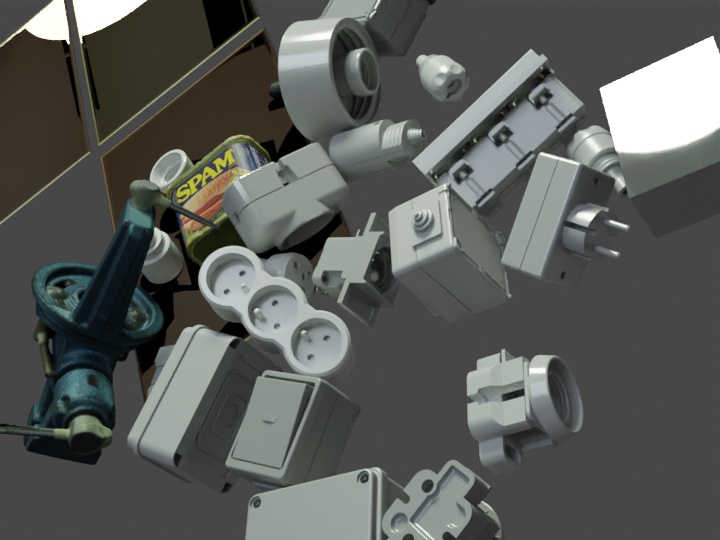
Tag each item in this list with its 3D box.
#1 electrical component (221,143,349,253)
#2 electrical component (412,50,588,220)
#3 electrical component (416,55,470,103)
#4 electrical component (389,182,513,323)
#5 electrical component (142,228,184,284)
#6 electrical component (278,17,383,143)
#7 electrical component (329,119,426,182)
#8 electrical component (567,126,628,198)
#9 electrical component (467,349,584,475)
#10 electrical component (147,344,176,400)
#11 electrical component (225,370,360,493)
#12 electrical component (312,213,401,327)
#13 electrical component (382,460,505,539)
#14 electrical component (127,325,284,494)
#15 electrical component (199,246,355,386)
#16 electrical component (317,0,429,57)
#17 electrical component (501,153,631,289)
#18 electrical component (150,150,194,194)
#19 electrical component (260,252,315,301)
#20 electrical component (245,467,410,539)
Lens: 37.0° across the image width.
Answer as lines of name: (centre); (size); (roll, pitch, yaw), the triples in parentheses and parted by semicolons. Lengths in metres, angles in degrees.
electrical component: (-0.060, -0.057, 0.906); (0.095, 0.053, 0.059); (-28, 78, -24)
electrical component: (0.109, -0.097, 0.818); (0.121, 0.079, 0.063); (-43, 72, 5)
electrical component: (0.067, -0.169, 0.929); (0.035, 0.035, 0.061); (-44, 41, 4)
electrical component: (0.058, -0.013, 0.778); (0.061, 0.096, 0.061); (-25, 48, 27)
electrical component: (-0.196, -0.020, 1.003); (0.040, 0.078, 0.040); (-11, 51, 15)
electrical component: (-0.018, -0.170, 0.947); (0.060, 0.108, 0.108); (-5, 57, 29)
electrical component: (0.019, -0.105, 0.914); (0.081, 0.043, 0.043); (-12, 53, 32)
electrical component: (0.177, -0.075, 0.774); (0.035, 0.035, 0.061); (-38, 47, 11)
electrical component: (0.108, 0.087, 0.696); (0.057, 0.058, 0.078); (-21, 49, 30)
electrical component: (-0.150, 0.095, 0.904); (0.066, 0.048, 0.055); (-12, 46, 32)
electrical component: (-0.054, 0.127, 0.792); (0.062, 0.061, 0.096); (3, 63, 40)
electrical component: (0.000, 0.000, 0.856); (0.064, 0.042, 0.081); (0, 60, 42)
electrical component: (0.056, 0.166, 0.680); (0.078, 0.057, 0.058); (-52, 43, -4)
electrical component: (-0.121, 0.109, 0.847); (0.057, 0.078, 0.113); (11, 67, 39)
electrical component: (-0.063, 0.042, 0.852); (0.138, 0.073, 0.052); (36, 78, 16)
electrical component: (0.009, -0.236, 1.008); (0.096, 0.061, 0.061); (7, 65, 50)
electrical component: (0.150, -0.028, 0.735); (0.076, 0.047, 0.083); (24, 97, 45)
electrical component: (-0.168, -0.083, 1.037); (0.045, 0.055, 0.045); (-20, 50, 26)
electrical component: (-0.072, 0.009, 0.903); (0.055, 0.045, 0.045); (-5, 58, 35)
electrical component: (-0.021, 0.199, 0.719); (0.109, 0.056, 0.108); (-19, 50, 27)
